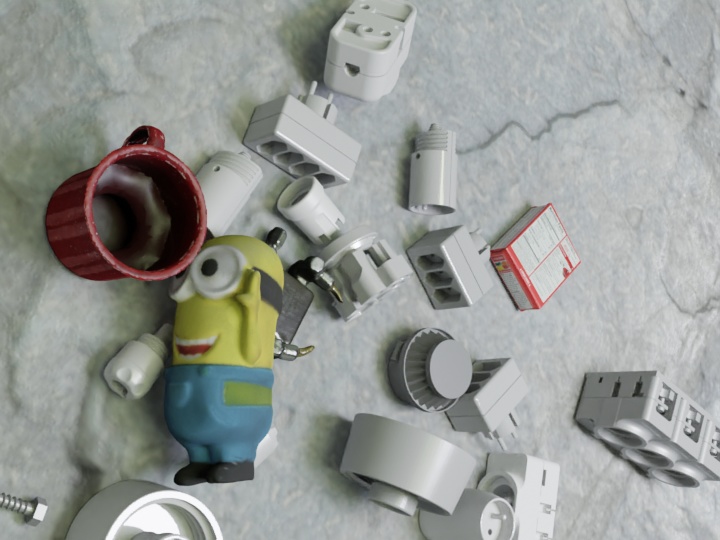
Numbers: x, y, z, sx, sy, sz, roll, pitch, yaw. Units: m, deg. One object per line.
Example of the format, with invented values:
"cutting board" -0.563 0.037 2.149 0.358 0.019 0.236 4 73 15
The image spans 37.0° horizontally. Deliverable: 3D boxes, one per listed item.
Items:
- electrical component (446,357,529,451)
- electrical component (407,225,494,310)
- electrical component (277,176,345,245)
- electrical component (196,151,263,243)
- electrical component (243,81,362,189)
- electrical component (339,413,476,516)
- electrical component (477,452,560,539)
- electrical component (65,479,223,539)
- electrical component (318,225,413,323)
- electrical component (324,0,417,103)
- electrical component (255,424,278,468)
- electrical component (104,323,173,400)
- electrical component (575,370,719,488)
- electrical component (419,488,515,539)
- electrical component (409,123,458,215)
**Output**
"electrical component" 0.124 0.131 0.999 0.066 0.047 0.076 -40 109 -36
"electrical component" 0.094 -0.011 0.994 0.077 0.047 0.065 -39 109 -36
"electrical component" -0.040 -0.049 0.892 0.046 0.040 0.040 48 57 -31
"electrical component" -0.109 -0.060 0.832 0.043 0.043 0.081 47 58 -26
"electrical component" -0.042 -0.120 0.894 0.083 0.047 0.075 31 65 -33
"electrical component" 0.035 0.167 0.885 0.108 0.108 0.060 33 70 -32
"electrical component" 0.145 0.219 1.004 0.056 0.050 0.089 21 71 -37
"electrical component" -0.146 0.203 0.755 0.108 0.060 0.108 6 80 -39
"electrical component" 0.000 0.000 0.899 0.058 0.078 0.057 -24 77 -47
"electrical component" 0.008 -0.188 0.922 0.054 0.059 0.095 20 44 9
"electrical component" -0.096 0.136 0.818 0.062 0.043 0.043 -40 110 -34
"electrical component" -0.156 0.063 0.783 0.035 0.035 0.061 53 52 -22
"electrical component" 0.307 0.167 1.120 0.150 0.089 0.061 36 63 -31
"electrical component" 0.100 0.236 0.946 0.043 0.077 0.079 -32 105 -38
"electrical component" 0.068 -0.094 0.985 0.043 0.043 0.081 11 77 -39
